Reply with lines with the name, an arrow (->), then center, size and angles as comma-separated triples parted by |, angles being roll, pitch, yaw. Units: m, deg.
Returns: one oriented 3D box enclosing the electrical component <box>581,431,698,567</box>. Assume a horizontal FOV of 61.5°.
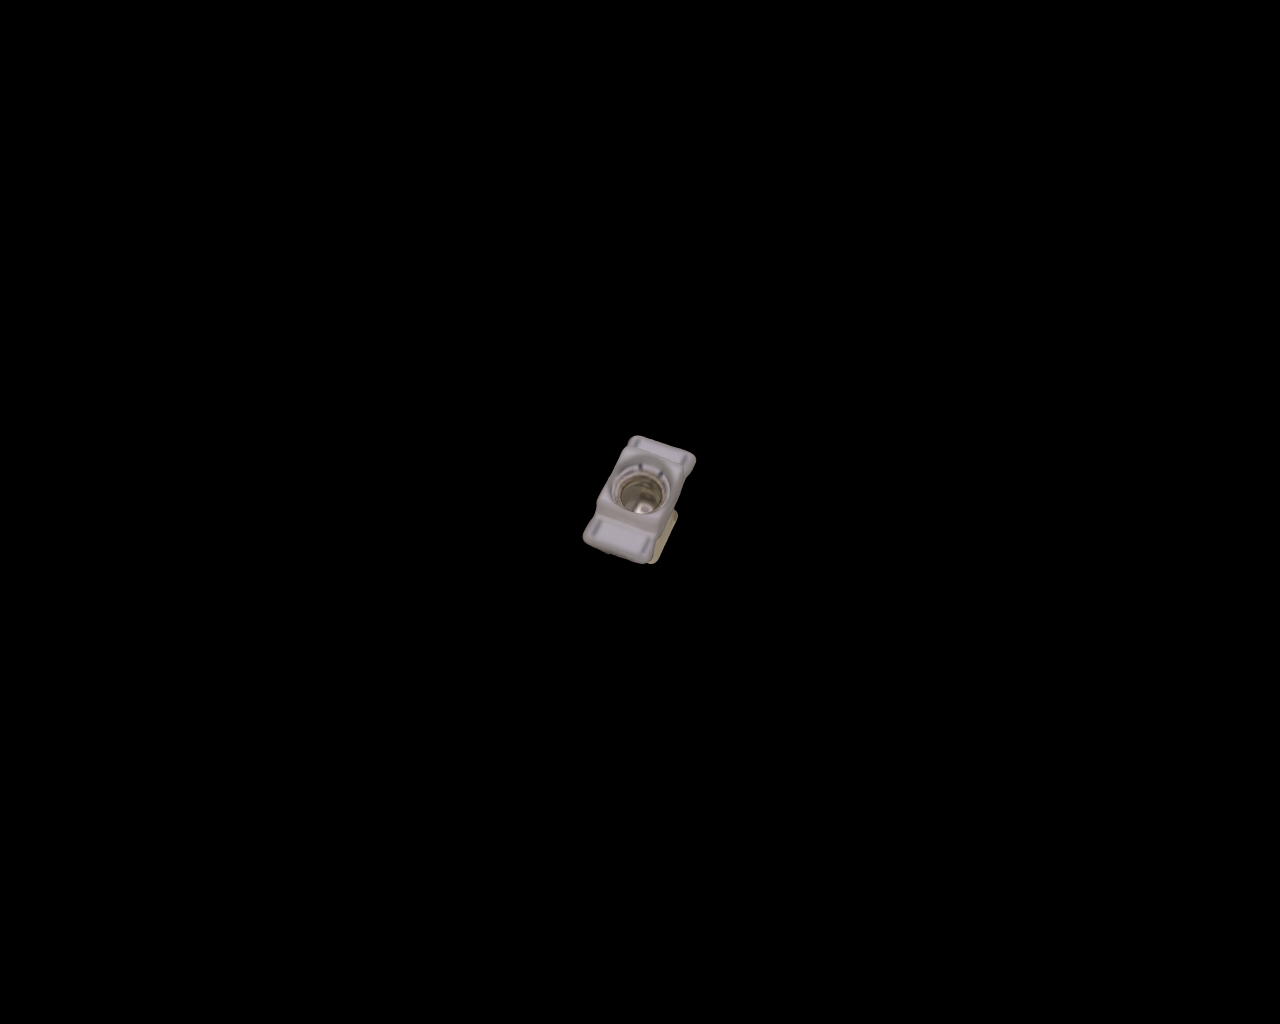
electrical component -> 0.001, -0.003, 0.650 | 0.042, 0.081, 0.063 | 21, -28, 12
